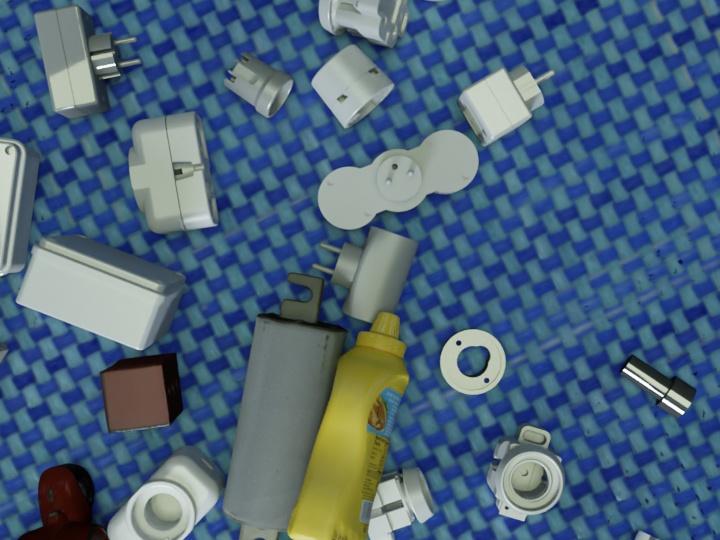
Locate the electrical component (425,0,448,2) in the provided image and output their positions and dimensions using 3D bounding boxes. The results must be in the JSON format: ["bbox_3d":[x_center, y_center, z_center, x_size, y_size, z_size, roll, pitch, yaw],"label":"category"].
[{"bbox_3d":[0.061,-0.284,0.903,0.099,0.064,0.099,-1,81,9],"label":"electrical component"}]

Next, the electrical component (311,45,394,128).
[{"bbox_3d":[-0.007,-0.154,0.898,0.055,0.055,0.047,-41,88,0],"label":"electrical component"}]

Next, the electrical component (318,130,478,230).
[{"bbox_3d":[0.032,-0.074,0.889,0.138,0.073,0.052,-21,91,0],"label":"electrical component"}]

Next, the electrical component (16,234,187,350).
[{"bbox_3d":[-0.206,0.016,0.873,0.109,0.108,0.056,21,94,-1],"label":"electrical component"}]

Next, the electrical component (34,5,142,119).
[{"bbox_3d":[-0.222,-0.177,0.899,0.076,0.047,0.083,-11,91,0],"label":"electrical component"}]

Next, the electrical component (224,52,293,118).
[{"bbox_3d":[-0.086,-0.157,0.905,0.046,0.040,0.040,33,91,5],"label":"electrical component"}]

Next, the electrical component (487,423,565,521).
[{"bbox_3d":[0.140,0.172,0.903,0.058,0.057,0.078,17,91,-1],"label":"electrical component"}]

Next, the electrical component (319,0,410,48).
[{"bbox_3d":[0.002,-0.219,0.890,0.057,0.078,0.058,16,91,18],"label":"electrical component"}]

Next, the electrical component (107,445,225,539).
[{"bbox_3d":[-0.162,0.198,0.901,0.054,0.059,0.095,44,91,-1],"label":"electrical component"}]

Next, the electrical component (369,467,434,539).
[{"bbox_3d":[0.030,0.195,0.909,0.055,0.048,0.066,-20,91,8],"label":"electrical component"}]

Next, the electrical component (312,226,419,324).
[{"bbox_3d":[0.000,0.000,0.906,0.079,0.043,0.077,19,91,-1],"label":"electrical component"}]

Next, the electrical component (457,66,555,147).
[{"bbox_3d":[0.127,-0.144,0.893,0.077,0.065,0.047,-31,91,1],"label":"electrical component"}]

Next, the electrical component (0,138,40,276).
[{"bbox_3d":[-0.318,-0.055,0.896,0.078,0.057,0.113,8,91,0],"label":"electrical component"}]

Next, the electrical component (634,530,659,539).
[{"bbox_3d":[0.244,0.250,0.915,0.040,0.040,0.046,26,85,-1],"label":"electrical component"}]

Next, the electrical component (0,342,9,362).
[{"bbox_3d":[-0.357,0.060,0.873,0.109,0.109,0.056,32,88,-1],"label":"electrical component"}]

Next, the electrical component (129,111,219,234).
[{"bbox_3d":[-0.157,-0.079,0.898,0.059,0.053,0.095,-10,91,0],"label":"electrical component"}]
